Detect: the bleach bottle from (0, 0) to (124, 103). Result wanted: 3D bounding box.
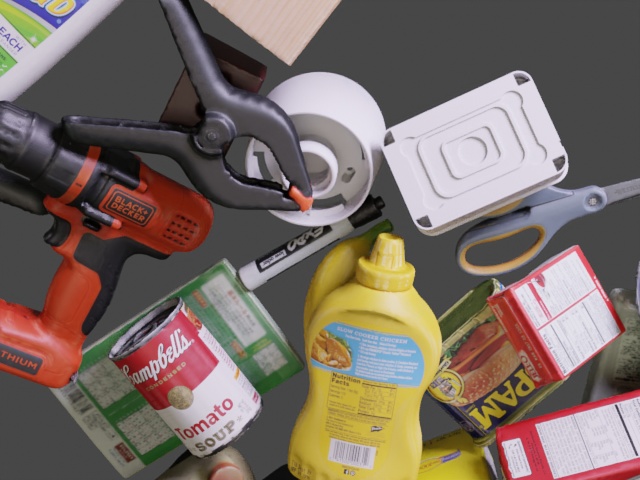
[{"bbox_3d":[-0.173,-0.192,0.709,0.251,0.068,0.102,-40,105,11],"label":"bleach bottle"}]

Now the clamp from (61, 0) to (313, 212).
[{"bbox_3d":[-0.070,-0.083,0.700,0.171,0.039,0.120,27,112,-13],"label":"clamp"}]

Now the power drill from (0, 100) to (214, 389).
[{"bbox_3d":[-0.194,0.008,0.759,0.184,0.057,0.188,28,111,-27],"label":"power drill"}]

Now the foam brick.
[{"bbox_3d":[-0.077,-0.095,0.744,0.053,0.051,0.078,26,107,-8],"label":"foam brick"}]

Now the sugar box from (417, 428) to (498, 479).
[{"bbox_3d":[0.089,0.209,0.779,0.093,0.176,0.048,-23,107,9],"label":"sugar box"}]

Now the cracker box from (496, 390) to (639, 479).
[{"bbox_3d":[0.247,0.180,0.794,0.214,0.072,0.164,-16,133,4],"label":"cracker box"}]

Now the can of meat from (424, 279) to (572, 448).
[{"bbox_3d":[0.125,0.090,0.802,0.084,0.057,0.102,44,105,-10],"label":"can of meat"}]

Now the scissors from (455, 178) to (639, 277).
[{"bbox_3d":[0.182,-0.042,0.776,0.202,0.016,0.096,-29,105,10],"label":"scissors"}]

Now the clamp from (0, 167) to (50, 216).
[{"bbox_3d":[-0.321,-0.056,0.770,0.165,0.036,0.210,-36,108,11],"label":"clamp"}]

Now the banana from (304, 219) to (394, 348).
[{"bbox_3d":[0.023,0.082,0.810,0.069,0.037,0.198,0,109,3],"label":"banana"}]

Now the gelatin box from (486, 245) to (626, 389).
[{"bbox_3d":[0.170,0.055,0.765,0.030,0.089,0.073,-34,85,52],"label":"gelatin box"}]

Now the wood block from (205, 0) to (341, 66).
[{"bbox_3d":[0.009,-0.225,0.678,0.090,0.090,0.206,36,105,-11],"label":"wood block"}]

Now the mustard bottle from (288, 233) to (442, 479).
[{"bbox_3d":[0.036,0.088,0.761,0.096,0.058,0.192,11,109,10],"label":"mustard bottle"}]

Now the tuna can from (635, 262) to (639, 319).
[{"bbox_3d":[0.265,0.042,0.766,0.034,0.086,0.086,-15,114,48],"label":"tuna can"}]

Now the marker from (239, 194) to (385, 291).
[{"bbox_3d":[-0.005,0.001,0.793,0.121,0.020,0.020,-30,106,11],"label":"marker"}]

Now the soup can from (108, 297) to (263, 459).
[{"bbox_3d":[-0.098,0.102,0.788,0.068,0.068,0.102,-35,103,12],"label":"soup can"}]
